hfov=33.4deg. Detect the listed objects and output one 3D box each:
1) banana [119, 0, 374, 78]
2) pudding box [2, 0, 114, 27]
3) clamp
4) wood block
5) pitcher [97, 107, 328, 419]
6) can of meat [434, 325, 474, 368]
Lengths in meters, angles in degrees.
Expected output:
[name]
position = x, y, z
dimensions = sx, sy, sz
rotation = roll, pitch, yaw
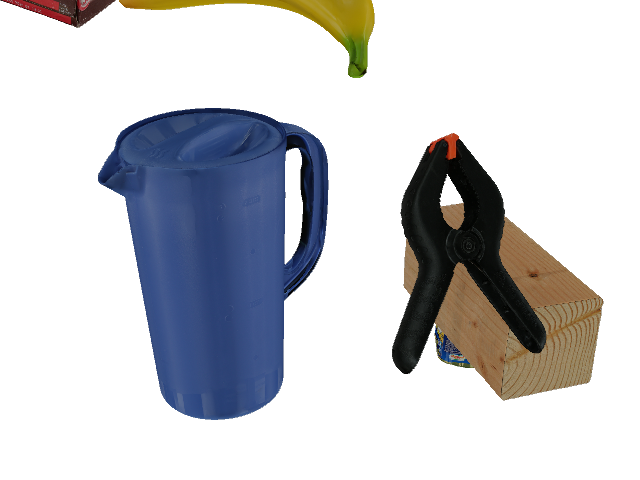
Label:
[banana]
position = -0.039, -0.153, 0.654
dimensions = 0.198, 0.069, 0.037
rotation = 21, -32, 32
[pudding box]
position = -0.194, -0.209, 0.806
dimensions = 0.090, 0.039, 0.113
rotation = 21, 37, 9
[clamp]
position = 0.091, 0.013, 0.764
dimensions = 0.120, 0.171, 0.039
rotation = -15, -3, -27
[wood block]
position = 0.161, 0.048, 0.990
dimensions = 0.090, 0.090, 0.206
rotation = -8, 28, -18
[pitcher]
position = -0.079, 0.019, 0.880
dimensions = 0.149, 0.243, 0.144
rotation = 6, 28, 15
[can of meat]
position = 0.162, 0.087, 1.216
dimensions = 0.057, 0.084, 0.102
rotation = 6, 19, 1
